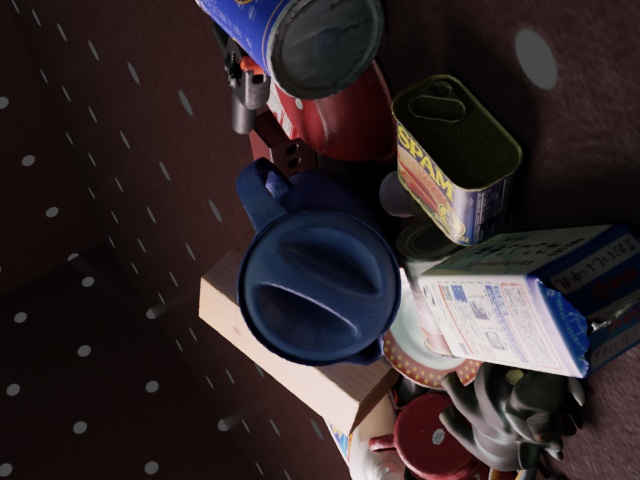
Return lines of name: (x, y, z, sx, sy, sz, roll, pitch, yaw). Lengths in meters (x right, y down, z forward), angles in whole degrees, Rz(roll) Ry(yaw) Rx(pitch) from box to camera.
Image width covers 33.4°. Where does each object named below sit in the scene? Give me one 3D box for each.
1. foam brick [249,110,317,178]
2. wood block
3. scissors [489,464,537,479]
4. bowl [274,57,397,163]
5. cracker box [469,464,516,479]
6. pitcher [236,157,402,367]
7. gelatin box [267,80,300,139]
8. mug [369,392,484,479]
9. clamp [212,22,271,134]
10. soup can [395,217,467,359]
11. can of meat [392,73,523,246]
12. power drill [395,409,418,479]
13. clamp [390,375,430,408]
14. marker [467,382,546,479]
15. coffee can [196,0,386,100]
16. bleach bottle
foam brick: (-0.040, -0.098, 1.146, 0.051, 0.053, 0.078, 51, 162, 34)
wood block: (-0.018, 0.093, 1.099, 0.206, 0.090, 0.091, 37, 150, 15)
scissors: (0.184, 0.289, 1.003, 0.096, 0.016, 0.202, 19, 109, 40)
bowl: (0.004, -0.130, 0.944, 0.162, 0.055, 0.162, 54, 163, 25)
cracker box: (0.202, 0.347, 1.121, 0.164, 0.072, 0.214, 51, 161, 34)
pitcher: (-0.006, 0.001, 0.959, 0.243, 0.145, 0.149, -91, 9, -75)
gelatin box: (-0.036, -0.155, 1.075, 0.089, 0.030, 0.073, 58, 163, 16)
mug: (0.105, 0.194, 1.045, 0.081, 0.117, 0.093, 50, -144, -71)
clamp: (-0.073, -0.156, 1.039, 0.171, 0.039, 0.120, -133, 27, -72)
soup can: (0.106, 0.038, 0.886, 0.069, 0.068, 0.102, 37, 151, 57)
can of meat: (0.097, -0.055, 0.774, 0.102, 0.057, 0.084, 53, 166, 29)
power drill: (0.107, 0.304, 1.233, 0.184, 0.057, 0.187, 89, 175, -46)
clamp: (0.079, 0.095, 1.136, 0.165, 0.036, 0.210, 51, 158, 38)
marker: (0.173, 0.182, 1.019, 0.121, 0.020, 0.020, 57, 164, 16)
coffee can: (-0.028, -0.190, 0.849, 0.140, 0.102, 0.103, 49, 161, 39)
bleach bottle: (0.050, 0.198, 1.202, 0.251, 0.068, 0.103, -121, 41, -67)
